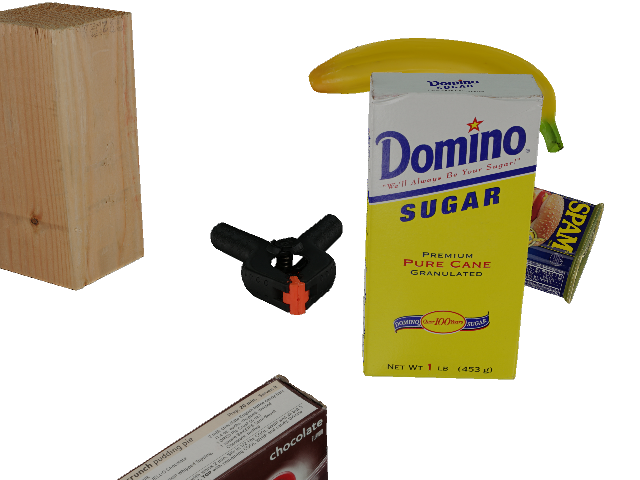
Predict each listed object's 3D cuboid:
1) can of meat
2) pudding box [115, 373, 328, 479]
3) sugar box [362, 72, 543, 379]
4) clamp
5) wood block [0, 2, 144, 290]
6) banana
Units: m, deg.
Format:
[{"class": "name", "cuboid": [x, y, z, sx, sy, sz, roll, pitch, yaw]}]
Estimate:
[{"class": "can of meat", "cuboid": [0.203, -0.001, 0.975, 0.084, 0.057, 0.102, 18, 47, 17]}, {"class": "pudding box", "cuboid": [-0.047, 0.128, 0.495, 0.039, 0.090, 0.113, 30, 47, 34]}, {"class": "sugar box", "cuboid": [0.072, -0.006, 0.610, 0.093, 0.176, 0.048, 0, 27, 2]}, {"class": "clamp", "cuboid": [-0.040, 0.016, 0.917, 0.120, 0.039, 0.171, -7, 19, 3]}, {"class": "wood block", "cuboid": [-0.207, -0.078, 0.855, 0.091, 0.206, 0.090, 13, 25, 27]}, {"class": "banana", "cuboid": [0.092, -0.121, 0.797, 0.198, 0.069, 0.037, 15, -35, 16]}]
